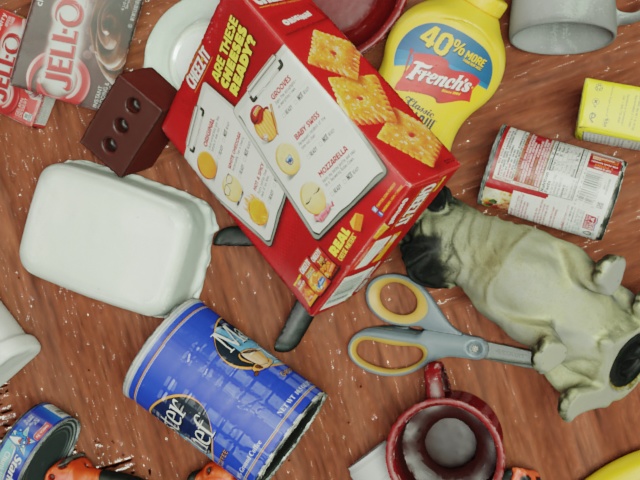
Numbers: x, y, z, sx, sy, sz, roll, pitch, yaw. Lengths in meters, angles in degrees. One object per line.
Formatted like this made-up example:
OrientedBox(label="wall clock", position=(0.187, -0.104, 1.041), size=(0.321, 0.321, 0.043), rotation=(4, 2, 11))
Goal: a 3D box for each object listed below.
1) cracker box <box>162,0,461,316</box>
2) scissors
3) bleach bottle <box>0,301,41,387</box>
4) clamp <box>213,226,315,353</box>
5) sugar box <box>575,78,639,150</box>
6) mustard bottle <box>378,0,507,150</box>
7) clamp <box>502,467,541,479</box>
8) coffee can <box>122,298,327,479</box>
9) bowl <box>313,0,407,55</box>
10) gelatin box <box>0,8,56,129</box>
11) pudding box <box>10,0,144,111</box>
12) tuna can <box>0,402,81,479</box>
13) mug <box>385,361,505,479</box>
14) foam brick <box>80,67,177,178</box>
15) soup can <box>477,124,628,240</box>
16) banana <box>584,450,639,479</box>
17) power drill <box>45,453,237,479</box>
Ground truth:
OrientedBox(label="cracker box", position=(-0.014, -0.075, 0.831), size=(0.214, 0.071, 0.164), rotation=(51, 134, 17))
OrientedBox(label="scissors", position=(0.121, 0.071, 0.893), size=(0.202, 0.016, 0.096), rotation=(-5, 90, 14))
OrientedBox(label="bleach bottle", position=(-0.372, 0.031, 0.992), size=(0.103, 0.068, 0.251), rotation=(-40, 80, 10))
OrientedBox(label="clamp", position=(-0.006, 0.001, 0.912), size=(0.171, 0.039, 0.120), rotation=(-40, 87, 7))
OrientedBox(label="sugar box", position=(0.285, -0.084, 0.810), size=(0.176, 0.093, 0.048), rotation=(10, 94, 13))
OrientedBox(label="mustard bottle", position=(0.092, -0.133, 0.855), size=(0.096, 0.058, 0.192), rotation=(29, 108, -8))
OrientedBox(label="clamp", position=(0.139, 0.289, 0.859), size=(0.165, 0.036, 0.210), rotation=(28, 95, 39))
OrientedBox(label="coffee can", position=(-0.080, 0.130, 0.899), size=(0.140, 0.102, 0.103), rotation=(35, 99, 11))
OrientedBox(label="bowl", position=(0.002, -0.221, 0.896), size=(0.162, 0.055, 0.162), rotation=(0, 91, 14))
OrientedBox(label="gelatin box", position=(-0.273, -0.156, 0.978), size=(0.073, 0.030, 0.089), rotation=(26, 97, 12))
OrientedBox(label="pudding box", position=(-0.213, -0.177, 0.934), size=(0.090, 0.039, 0.113), rotation=(15, 101, -21))
OrientedBox(label="tuna can", position=(-0.254, 0.189, 0.953), size=(0.034, 0.086, 0.086), rotation=(29, 98, 13))
OrientedBox(label="mug", position=(0.103, 0.156, 0.865), size=(0.093, 0.081, 0.117), rotation=(-14, 88, 14))
OrientedBox(label="foam brick", position=(-0.160, -0.103, 0.931), size=(0.053, 0.051, 0.078), rotation=(41, 116, 10))
OrientedBox(label="soup can", position=(0.184, -0.046, 0.848), size=(0.102, 0.068, 0.068), rotation=(18, 95, 13))
OrientedBox(label="banana", position=(0.246, 0.210, 0.854), size=(0.198, 0.037, 0.069), rotation=(-27, 85, 13))
OrientedBox(label="power drill", position=(-0.157, 0.274, 0.947), size=(0.188, 0.057, 0.184), rotation=(9, 90, 11))
